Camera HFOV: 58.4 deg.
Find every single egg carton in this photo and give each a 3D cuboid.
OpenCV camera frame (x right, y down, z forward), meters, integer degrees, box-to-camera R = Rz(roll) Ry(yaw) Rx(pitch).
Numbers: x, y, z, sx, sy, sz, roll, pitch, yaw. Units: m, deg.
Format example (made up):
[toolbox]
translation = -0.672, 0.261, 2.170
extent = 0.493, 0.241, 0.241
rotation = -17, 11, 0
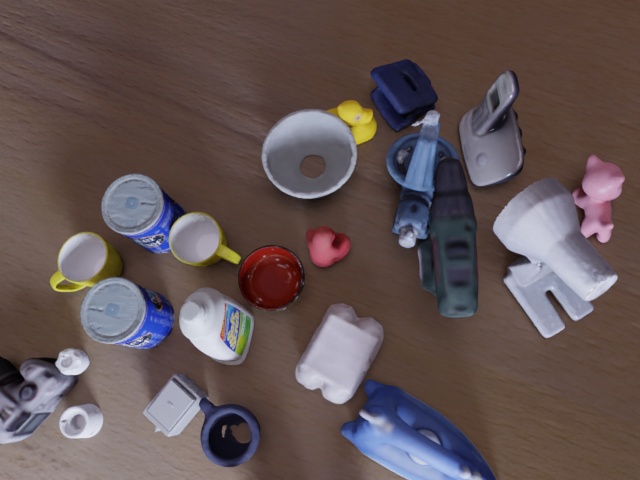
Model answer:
[egg carton]
translation = 0.033, 0.185, 0.935
extent = 0.107, 0.069, 0.150
rotation = 27, 79, 11

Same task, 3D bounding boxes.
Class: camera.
[camera]
translation = -0.511, 0.244, 0.951
extent = 0.136, 0.101, 0.143
rotation = 39, 82, 13

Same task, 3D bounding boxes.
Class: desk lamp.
[desk lamp]
translation = 0.355, 0.029, 0.873
extent = 0.118, 0.213, 0.203
rotation = -31, 75, -3

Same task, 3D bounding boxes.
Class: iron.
[iron]
translation = 0.162, 0.312, 0.854
extent = 0.258, 0.141, 0.119
rotation = 27, 79, 11

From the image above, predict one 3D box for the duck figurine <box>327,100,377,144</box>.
[duck figurine]
translation = 0.050, -0.220, 1.029
extent = 0.104, 0.086, 0.077
rotation = 7, 76, 7

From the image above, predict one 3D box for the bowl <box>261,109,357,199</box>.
[bowl]
translation = -0.015, -0.143, 1.021
extent = 0.167, 0.075, 0.167
rotation = -1, 76, 5

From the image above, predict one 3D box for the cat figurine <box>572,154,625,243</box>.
[cat figurine]
translation = 0.461, -0.070, 0.939
extent = 0.067, 0.118, 0.128
rotation = 1, 76, 6

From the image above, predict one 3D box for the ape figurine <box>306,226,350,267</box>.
[ape figurine]
translation = 0.009, 0.003, 0.972
extent = 0.077, 0.092, 0.076
rotation = 33, 81, 12

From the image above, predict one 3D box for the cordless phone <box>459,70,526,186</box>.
[cordless phone]
translation = 0.295, -0.182, 0.947
extent = 0.094, 0.185, 0.147
rotation = -12, 75, 2

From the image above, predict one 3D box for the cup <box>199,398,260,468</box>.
[cup]
translation = -0.142, 0.297, 0.908
extent = 0.092, 0.095, 0.117
rotation = -44, 76, -7

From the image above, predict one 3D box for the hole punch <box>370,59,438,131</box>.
[hole punch]
translation = 0.151, -0.273, 1.031
extent = 0.101, 0.091, 0.108
rotation = -32, 75, -3

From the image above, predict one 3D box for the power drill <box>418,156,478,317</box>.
[power drill]
translation = 0.199, 0.011, 0.894
extent = 0.075, 0.208, 0.229
rotation = -4, 75, 4

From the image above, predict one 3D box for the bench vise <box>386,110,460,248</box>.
[bench vise]
translation = 0.171, -0.099, 0.918
extent = 0.121, 0.220, 0.207
rotation = -6, 75, 4
